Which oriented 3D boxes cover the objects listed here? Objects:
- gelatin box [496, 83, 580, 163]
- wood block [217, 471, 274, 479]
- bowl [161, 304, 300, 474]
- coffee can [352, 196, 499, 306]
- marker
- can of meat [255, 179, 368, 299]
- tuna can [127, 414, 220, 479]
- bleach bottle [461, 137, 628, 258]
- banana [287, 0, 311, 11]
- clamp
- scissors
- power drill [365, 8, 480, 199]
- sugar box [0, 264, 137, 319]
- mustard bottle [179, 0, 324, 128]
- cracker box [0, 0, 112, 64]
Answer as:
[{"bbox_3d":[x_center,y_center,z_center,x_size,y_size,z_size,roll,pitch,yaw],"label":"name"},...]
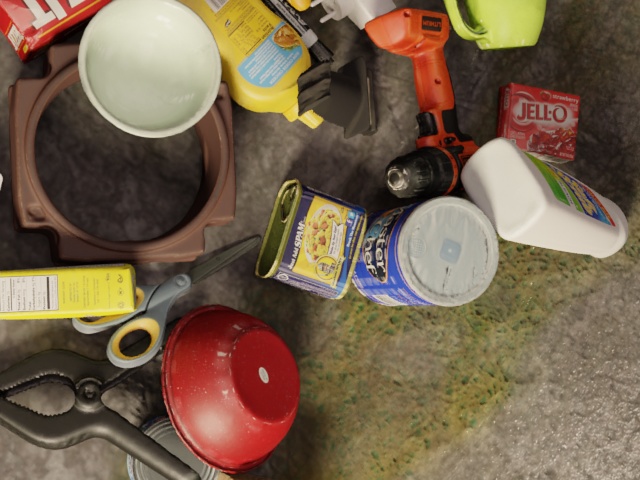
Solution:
[{"bbox_3d":[0.237,-0.128,1.166,0.089,0.030,0.073,9,84,-19],"label":"gelatin box"},{"bbox_3d":[-0.070,0.330,1.000,0.090,0.090,0.206,15,83,-18],"label":"wood block"},{"bbox_3d":[-0.069,0.131,0.990,0.161,0.055,0.162,25,55,-41],"label":"bowl"},{"bbox_3d":[0.097,0.014,1.050,0.102,0.140,0.103,1,86,-19],"label":"coffee can"},{"bbox_3d":[-0.029,-0.223,1.084,0.121,0.020,0.020,46,74,-11],"label":"marker"},{"bbox_3d":[-0.007,0.001,1.059,0.083,0.058,0.102,20,81,-19],"label":"can of meat"},{"bbox_3d":[-0.139,0.209,1.012,0.086,0.034,0.086,1,87,-19],"label":"tuna can"},{"bbox_3d":[0.250,-0.034,1.104,0.250,0.068,0.103,10,43,-50],"label":"bleach bottle"},{"bbox_3d":[-0.031,-0.331,1.075,0.069,0.037,0.198,8,83,-4],"label":"banana"},{"bbox_3d":[-0.204,0.153,0.970,0.209,0.036,0.164,-4,62,-16],"label":"clamp"},{"bbox_3d":[-0.132,0.060,1.014,0.201,0.016,0.096,-16,60,-19],"label":"scissors"},{"bbox_3d":[0.101,-0.133,1.066,0.184,0.057,0.187,-12,90,-59],"label":"power drill"},{"bbox_3d":[-0.251,0.048,0.936,0.176,0.093,0.048,-5,87,-8],"label":"sugar box"},{"bbox_3d":[-0.066,-0.184,1.047,0.191,0.058,0.096,45,59,-12],"label":"mustard bottle"},{"bbox_3d":[-0.263,-0.298,0.978,0.164,0.072,0.213,-37,100,-17],"label":"cracker box"}]
